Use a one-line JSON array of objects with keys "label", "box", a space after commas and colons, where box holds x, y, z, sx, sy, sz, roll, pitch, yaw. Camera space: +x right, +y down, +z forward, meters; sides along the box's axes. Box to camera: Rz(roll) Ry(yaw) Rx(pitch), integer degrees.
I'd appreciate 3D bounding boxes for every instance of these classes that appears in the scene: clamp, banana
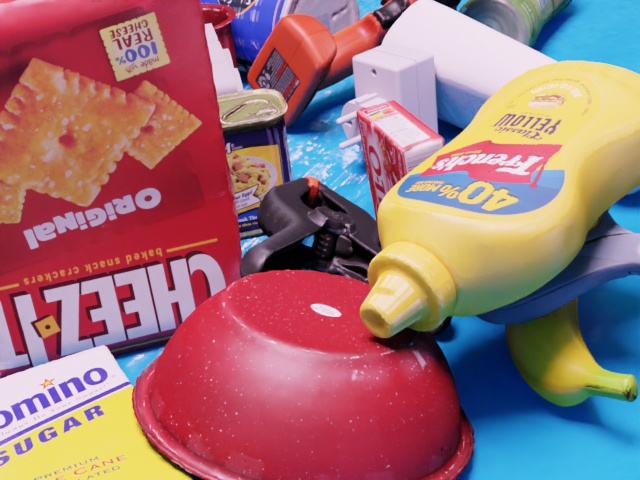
[{"label": "clamp", "box": [-0.004, 0.001, 0.628, 0.120, 0.039, 0.172, 18, 15, -26]}, {"label": "banana", "box": [0.132, 0.021, 0.564, 0.070, 0.037, 0.197, -13, 37, 23]}]

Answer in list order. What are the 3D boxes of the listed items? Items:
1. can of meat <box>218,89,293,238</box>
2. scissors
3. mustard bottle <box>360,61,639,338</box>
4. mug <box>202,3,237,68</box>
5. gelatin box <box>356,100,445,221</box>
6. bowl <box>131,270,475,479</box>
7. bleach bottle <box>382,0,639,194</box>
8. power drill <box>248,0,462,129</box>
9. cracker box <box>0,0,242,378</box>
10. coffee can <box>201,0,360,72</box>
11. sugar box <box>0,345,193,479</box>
[{"label": "can of meat", "box": [-0.068, -0.047, 0.709, 0.102, 0.084, 0.057, -11, 29, -8]}, {"label": "scissors", "box": [0.141, 0.020, 0.498, 0.096, 0.016, 0.202, -46, 32, -9]}, {"label": "mustard bottle", "box": [0.083, -0.017, 0.503, 0.096, 0.058, 0.191, 15, 45, 40]}, {"label": "mug", "box": [-0.119, -0.153, 0.918, 0.093, 0.081, 0.117, -23, 32, -27]}, {"label": "gelatin box", "box": [0.053, -0.031, 0.649, 0.030, 0.089, 0.073, -18, 30, -12]}, {"label": "bowl", "box": [-0.003, 0.056, 0.494, 0.162, 0.055, 0.162, 8, 20, -3]}, {"label": "bleach bottle", "box": [0.153, -0.090, 0.747, 0.068, 0.102, 0.251, -50, 47, -4]}, {"label": "power drill", "box": [0.042, -0.173, 0.857, 0.187, 0.185, 0.057, -31, 78, -32]}, {"label": "cracker box", "box": [-0.133, -0.037, 0.571, 0.164, 0.214, 0.072, -13, 31, -10]}, {"label": "coffee can", "box": [-0.050, -0.200, 0.968, 0.141, 0.103, 0.102, 17, 36, 37]}, {"label": "sugar box", "box": [-0.107, 0.113, 0.465, 0.093, 0.048, 0.176, -18, 32, -22]}]
